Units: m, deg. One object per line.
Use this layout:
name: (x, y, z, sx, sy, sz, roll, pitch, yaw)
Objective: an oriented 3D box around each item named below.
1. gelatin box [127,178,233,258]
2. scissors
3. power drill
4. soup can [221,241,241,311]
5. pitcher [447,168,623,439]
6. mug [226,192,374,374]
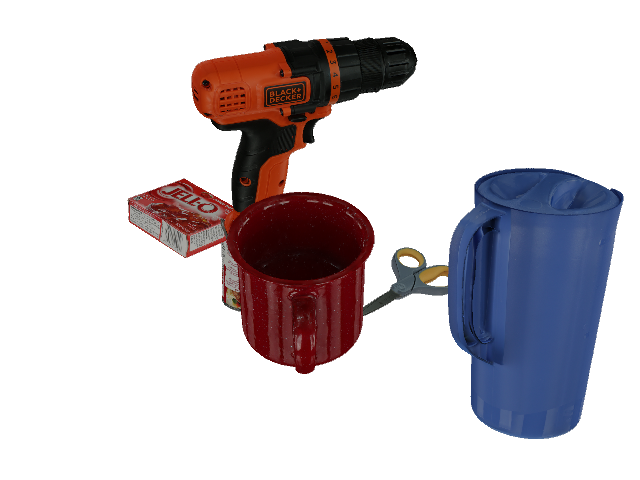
gelatin box: (-0.131, -0.024, 1.034, 0.089, 0.030, 0.073, 30, 37, 33)
scissors: (0.087, 0.048, 1.289, 0.201, 0.016, 0.096, -9, 40, -41)
power drill: (-0.013, -0.077, 0.880, 0.184, 0.188, 0.057, -10, 38, -15)
soup can: (-0.085, 0.025, 1.279, 0.068, 0.102, 0.068, 1, 25, -1)
pitcher: (0.195, 0.062, 1.005, 0.149, 0.243, 0.145, 5, 21, 9)
mug: (-0.011, 0.036, 0.687, 0.093, 0.081, 0.117, -4, 40, -4)
